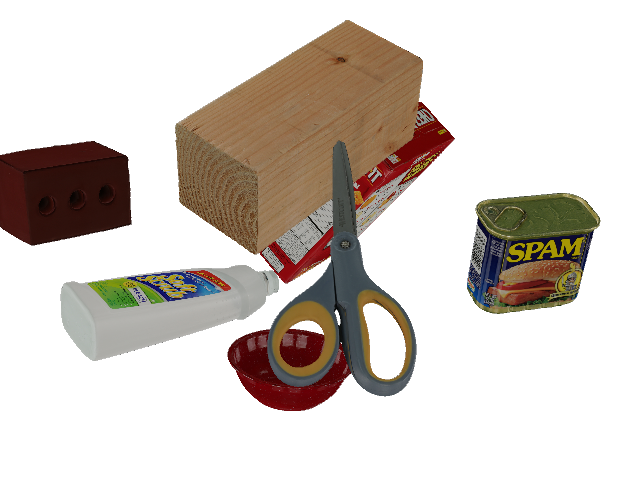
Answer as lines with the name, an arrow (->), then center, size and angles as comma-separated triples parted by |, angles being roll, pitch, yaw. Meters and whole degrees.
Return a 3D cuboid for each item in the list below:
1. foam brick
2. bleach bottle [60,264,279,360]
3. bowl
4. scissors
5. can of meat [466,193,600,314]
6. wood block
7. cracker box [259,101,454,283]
foam brick -> -0.178, -0.034, 0.737 | 0.078, 0.053, 0.051 | -15, 26, -35
bleach bottle -> -0.166, 0.069, 1.244 | 0.250, 0.068, 0.103 | -12, 33, -32
bowl -> -0.038, 0.170, 1.355 | 0.162, 0.055, 0.162 | 4, 21, -2
scissors -> -0.001, 0.016, 0.668 | 0.096, 0.202, 0.016 | -14, -39, -9
can of meat -> 0.180, 0.012, 0.916 | 0.102, 0.084, 0.057 | -5, 35, -14
wood block -> -0.014, -0.091, 0.892 | 0.091, 0.090, 0.205 | 33, 52, 26
cracker box -> 0.037, -0.059, 1.257 | 0.214, 0.072, 0.163 | -47, -10, 35
